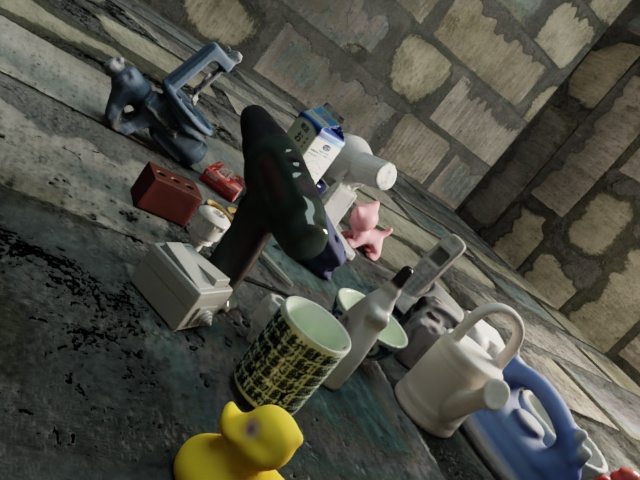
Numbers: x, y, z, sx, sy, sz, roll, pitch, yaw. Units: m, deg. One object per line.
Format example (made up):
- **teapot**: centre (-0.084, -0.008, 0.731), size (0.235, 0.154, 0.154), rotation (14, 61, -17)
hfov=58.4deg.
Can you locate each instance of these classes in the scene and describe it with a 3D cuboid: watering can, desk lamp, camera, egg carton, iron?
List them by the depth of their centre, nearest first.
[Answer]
- **watering can**: centre (0.202, 0.172, 0.775), size (0.101, 0.194, 0.172), rotation (27, 19, -36)
- **iron**: centre (0.303, 0.270, 0.819), size (0.119, 0.141, 0.257), rotation (26, 19, -37)
- **camera**: centre (0.204, 0.170, 0.962), size (0.137, 0.100, 0.143), rotation (37, 15, -3)
- **egg carton**: centre (0.322, 0.211, 1.172), size (0.107, 0.069, 0.150), rotation (36, 15, -9)
- **desk lamp**: centre (0.059, -0.103, 1.212), size (0.118, 0.213, 0.202), rotation (25, 20, -39)

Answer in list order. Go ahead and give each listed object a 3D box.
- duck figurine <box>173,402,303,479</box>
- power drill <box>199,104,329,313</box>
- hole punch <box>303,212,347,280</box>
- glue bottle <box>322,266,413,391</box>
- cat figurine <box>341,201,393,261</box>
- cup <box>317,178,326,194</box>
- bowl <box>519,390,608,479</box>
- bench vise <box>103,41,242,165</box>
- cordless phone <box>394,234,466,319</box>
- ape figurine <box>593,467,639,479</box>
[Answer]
- **duck figurine**: centre (-0.046, 0.167, 0.432), size (0.104, 0.086, 0.077), rotation (38, 15, 0)
- **power drill**: centre (-0.088, -0.030, 0.679), size (0.076, 0.208, 0.229), rotation (21, 22, -47)
- **hole punch**: centre (0.009, 0.004, 1.024), size (0.101, 0.091, 0.108), rotation (36, 15, -7)
- **glue bottle**: centre (0.055, 0.099, 0.695), size (0.037, 0.173, 0.078), rotation (33, 16, -18)
- **cat figurine**: centre (0.110, -0.032, 1.304), size (0.128, 0.117, 0.067), rotation (30, 17, -27)
- **cup**: centre (-0.050, -0.100, 1.184), size (0.092, 0.095, 0.118), rotation (38, 15, -1)
- **bowl**: centre (0.373, 0.330, 0.930), size (0.168, 0.074, 0.167), rotation (35, 15, -11)
- **bench vise**: centre (-0.240, -0.250, 0.952), size (0.208, 0.219, 0.121), rotation (21, 22, -47)
- **cordless phone**: centre (0.230, 0.088, 1.098), size (0.147, 0.185, 0.094), rotation (47, 18, 32)
- **ape figurine**: centre (0.473, 0.401, 0.917), size (0.076, 0.092, 0.078), rotation (47, 17, 29)
